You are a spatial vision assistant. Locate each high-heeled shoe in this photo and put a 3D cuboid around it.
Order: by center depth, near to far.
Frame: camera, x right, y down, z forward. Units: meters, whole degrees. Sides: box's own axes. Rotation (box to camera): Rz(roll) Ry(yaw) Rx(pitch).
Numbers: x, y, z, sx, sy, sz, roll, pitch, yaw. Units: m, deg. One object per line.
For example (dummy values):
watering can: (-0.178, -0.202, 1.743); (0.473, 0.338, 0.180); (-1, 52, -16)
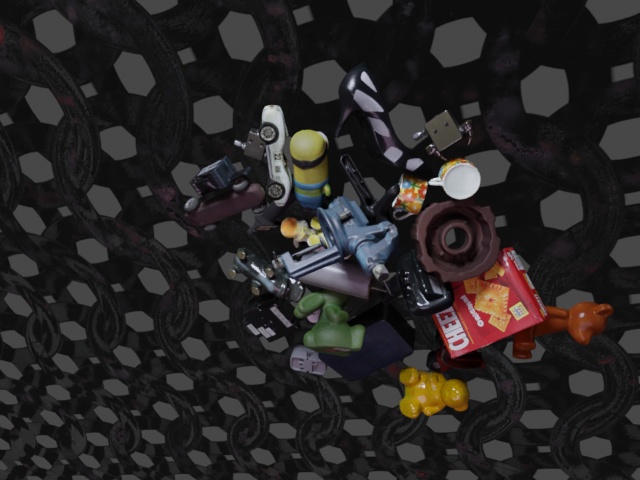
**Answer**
high-heeled shoe: (0.136, -0.220, 1.018); (0.248, 0.086, 0.145); (22, 97, -22)

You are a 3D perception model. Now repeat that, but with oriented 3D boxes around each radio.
radio: (0.118, 0.258, 1.336); (0.131, 0.073, 0.229); (43, 125, -17)

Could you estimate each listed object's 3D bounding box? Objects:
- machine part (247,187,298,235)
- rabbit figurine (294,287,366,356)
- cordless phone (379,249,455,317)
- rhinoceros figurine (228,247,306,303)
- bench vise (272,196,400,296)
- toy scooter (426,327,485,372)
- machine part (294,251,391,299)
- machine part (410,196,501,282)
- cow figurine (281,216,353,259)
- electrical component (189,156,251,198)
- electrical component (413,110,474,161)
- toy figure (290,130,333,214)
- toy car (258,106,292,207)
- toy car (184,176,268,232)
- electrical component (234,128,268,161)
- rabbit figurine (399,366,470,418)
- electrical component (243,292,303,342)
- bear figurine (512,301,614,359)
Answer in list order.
machine part: (-0.096, -0.062, 1.174); (0.139, 0.084, 0.039); (-45, 66, 26)
rabbit figurine: (0.020, 0.173, 1.250); (0.159, 0.170, 0.121); (8, 157, -8)
cordless phone: (0.194, 0.114, 1.175); (0.088, 0.147, 0.184); (9, 142, -33)
rhinoceros figurine: (-0.124, 0.087, 1.260); (0.190, 0.112, 0.073); (29, 99, 9)
bench vise: (0.028, 0.021, 1.050); (0.241, 0.224, 0.128); (-23, 150, -7)
toy scooter: (0.335, 0.257, 1.276); (0.135, 0.075, 0.183); (12, 129, 8)
machine part: (0.040, 0.078, 1.210); (0.243, 0.079, 0.079); (13, 127, 18)
machine part: (0.270, -0.002, 1.076); (0.179, 0.056, 0.179); (0, 94, -3)
cow figurine: (-0.003, -0.006, 1.183); (0.167, 0.068, 0.098); (18, 168, 4)
electrical component: (-0.210, -0.140, 1.142); (0.119, 0.075, 0.047); (-18, 118, 30)
electrical component: (0.237, -0.196, 1.008); (0.102, 0.045, 0.078); (-38, 80, 30)
toy figure: (-0.017, -0.135, 1.085); (0.082, 0.089, 0.179); (-3, 121, -3)
toy car: (-0.086, -0.164, 1.067); (0.056, 0.073, 0.201); (-6, 113, 0)
toy car: (-0.211, -0.080, 1.198); (0.202, 0.053, 0.089); (-18, 136, 25)
electrical component: (-0.131, -0.199, 1.112); (0.094, 0.021, 0.063); (19, 126, -1)
rabbit figurine: (0.300, 0.382, 1.323); (0.162, 0.122, 0.173); (18, 157, -30)
electrical component: (-0.128, 0.194, 1.365); (0.134, 0.058, 0.114); (-26, 112, 29)
bear figurine: (0.520, 0.193, 1.156); (0.196, 0.132, 0.120); (6, 155, 15)
